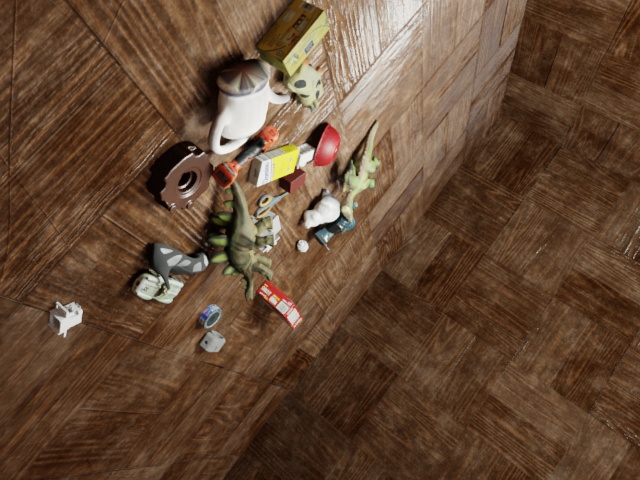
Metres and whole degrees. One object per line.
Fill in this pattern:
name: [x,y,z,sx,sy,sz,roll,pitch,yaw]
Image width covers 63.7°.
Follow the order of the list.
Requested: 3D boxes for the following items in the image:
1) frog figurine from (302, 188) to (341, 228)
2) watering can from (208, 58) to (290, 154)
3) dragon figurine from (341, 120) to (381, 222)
frog figurine: [0.006,-0.102,2.027,0.162,0.122,0.135,-56,-178,-30]
watering can: [-0.168,-0.356,1.295,0.355,0.104,0.219,-52,165,-39]
dragon figurine: [0.153,-0.276,2.033,0.245,0.122,0.406,-30,132,-72]
